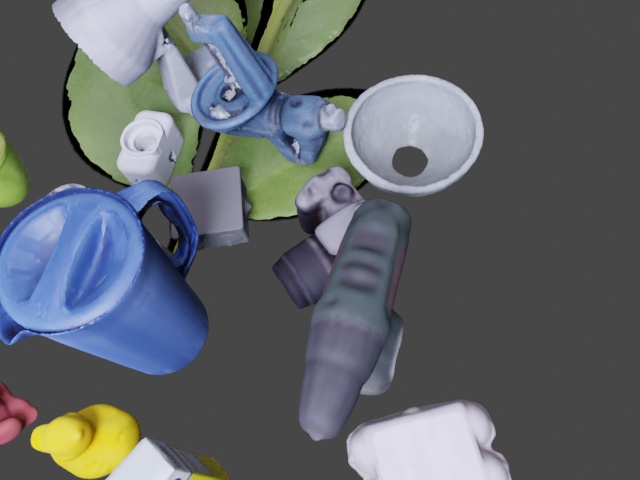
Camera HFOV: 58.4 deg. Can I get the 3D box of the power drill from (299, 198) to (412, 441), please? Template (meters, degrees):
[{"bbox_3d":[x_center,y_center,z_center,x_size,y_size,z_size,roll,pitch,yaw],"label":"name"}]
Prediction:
[{"bbox_3d":[0.039,0.086,0.556,0.075,0.208,0.230,11,68,12],"label":"power drill"}]

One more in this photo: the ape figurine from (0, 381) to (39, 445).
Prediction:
[{"bbox_3d":[-0.369,0.185,0.624,0.076,0.092,0.077,-22,66,-3],"label":"ape figurine"}]

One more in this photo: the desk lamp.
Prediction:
[{"bbox_3d":[-0.198,-0.262,0.734,0.203,0.214,0.117,-31,66,-7],"label":"desk lamp"}]

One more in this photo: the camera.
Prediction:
[{"bbox_3d":[0.006,0.002,0.656,0.137,0.101,0.143,-33,67,-8],"label":"camera"}]

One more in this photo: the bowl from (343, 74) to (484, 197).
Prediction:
[{"bbox_3d":[0.114,-0.117,0.711,0.167,0.075,0.167,-2,66,6],"label":"bowl"}]

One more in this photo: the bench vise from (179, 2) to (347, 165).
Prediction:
[{"bbox_3d":[-0.072,-0.192,0.685,0.207,0.220,0.121,1,66,7],"label":"bench vise"}]

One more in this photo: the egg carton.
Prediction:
[{"bbox_3d":[0.105,0.220,0.566,0.150,0.069,0.107,-15,65,0],"label":"egg carton"}]

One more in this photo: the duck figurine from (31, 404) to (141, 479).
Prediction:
[{"bbox_3d":[-0.249,0.209,0.603,0.104,0.086,0.077,-2,66,6],"label":"duck figurine"}]
